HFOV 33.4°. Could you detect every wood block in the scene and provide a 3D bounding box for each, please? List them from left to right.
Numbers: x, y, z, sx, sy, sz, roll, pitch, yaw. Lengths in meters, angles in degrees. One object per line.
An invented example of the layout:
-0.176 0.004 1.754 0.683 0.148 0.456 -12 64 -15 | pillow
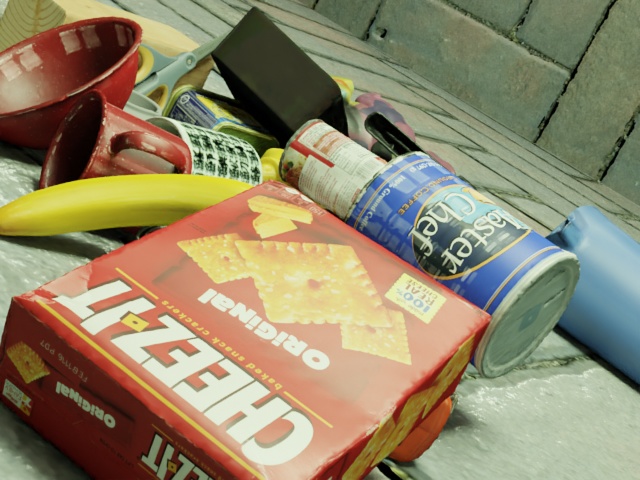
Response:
-0.220 -0.187 1.097 0.090 0.091 0.205 38 18 33 | wood block

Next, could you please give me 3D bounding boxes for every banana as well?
-0.113 -0.022 0.710 0.198 0.037 0.069 2 18 1 | banana

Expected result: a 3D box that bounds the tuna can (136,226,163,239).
-0.084 0.015 0.733 0.086 0.034 0.086 7 20 -3 | tuna can

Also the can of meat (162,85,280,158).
-0.102 -0.112 1.122 0.101 0.057 0.084 12 24 -46 | can of meat

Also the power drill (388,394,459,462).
0.020 0.068 0.744 0.184 0.057 0.187 27 15 -5 | power drill

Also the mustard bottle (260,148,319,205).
-0.012 -0.057 1.097 0.096 0.058 0.191 39 19 29 | mustard bottle

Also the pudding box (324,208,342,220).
-0.006 0.001 0.951 0.090 0.039 0.113 22 16 -21 | pudding box

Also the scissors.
-0.149 -0.192 1.080 0.016 0.201 0.096 12 -37 38 | scissors

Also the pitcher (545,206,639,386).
0.343 0.085 1.151 0.148 0.145 0.243 -7 40 -44 | pitcher

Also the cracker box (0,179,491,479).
-0.031 0.057 0.556 0.164 0.072 0.213 33 33 20 | cracker box

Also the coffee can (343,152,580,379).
0.097 0.016 0.759 0.140 0.103 0.102 39 18 29 | coffee can

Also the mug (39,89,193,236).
-0.140 -0.054 0.776 0.081 0.093 0.117 24 -26 -33 | mug

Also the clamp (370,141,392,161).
0.064 -0.066 1.106 0.120 0.039 0.171 47 19 26 | clamp

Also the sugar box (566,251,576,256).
0.154 0.016 1.055 0.093 0.048 0.177 17 -3 -34 | sugar box

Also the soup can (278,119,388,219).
0.021 -0.058 0.986 0.102 0.068 0.068 34 16 25 | soup can

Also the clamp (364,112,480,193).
0.137 -0.053 1.113 0.209 0.036 0.165 29 17 -48 | clamp

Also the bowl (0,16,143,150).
-0.211 -0.120 0.866 0.162 0.162 0.055 51 -17 55 | bowl
